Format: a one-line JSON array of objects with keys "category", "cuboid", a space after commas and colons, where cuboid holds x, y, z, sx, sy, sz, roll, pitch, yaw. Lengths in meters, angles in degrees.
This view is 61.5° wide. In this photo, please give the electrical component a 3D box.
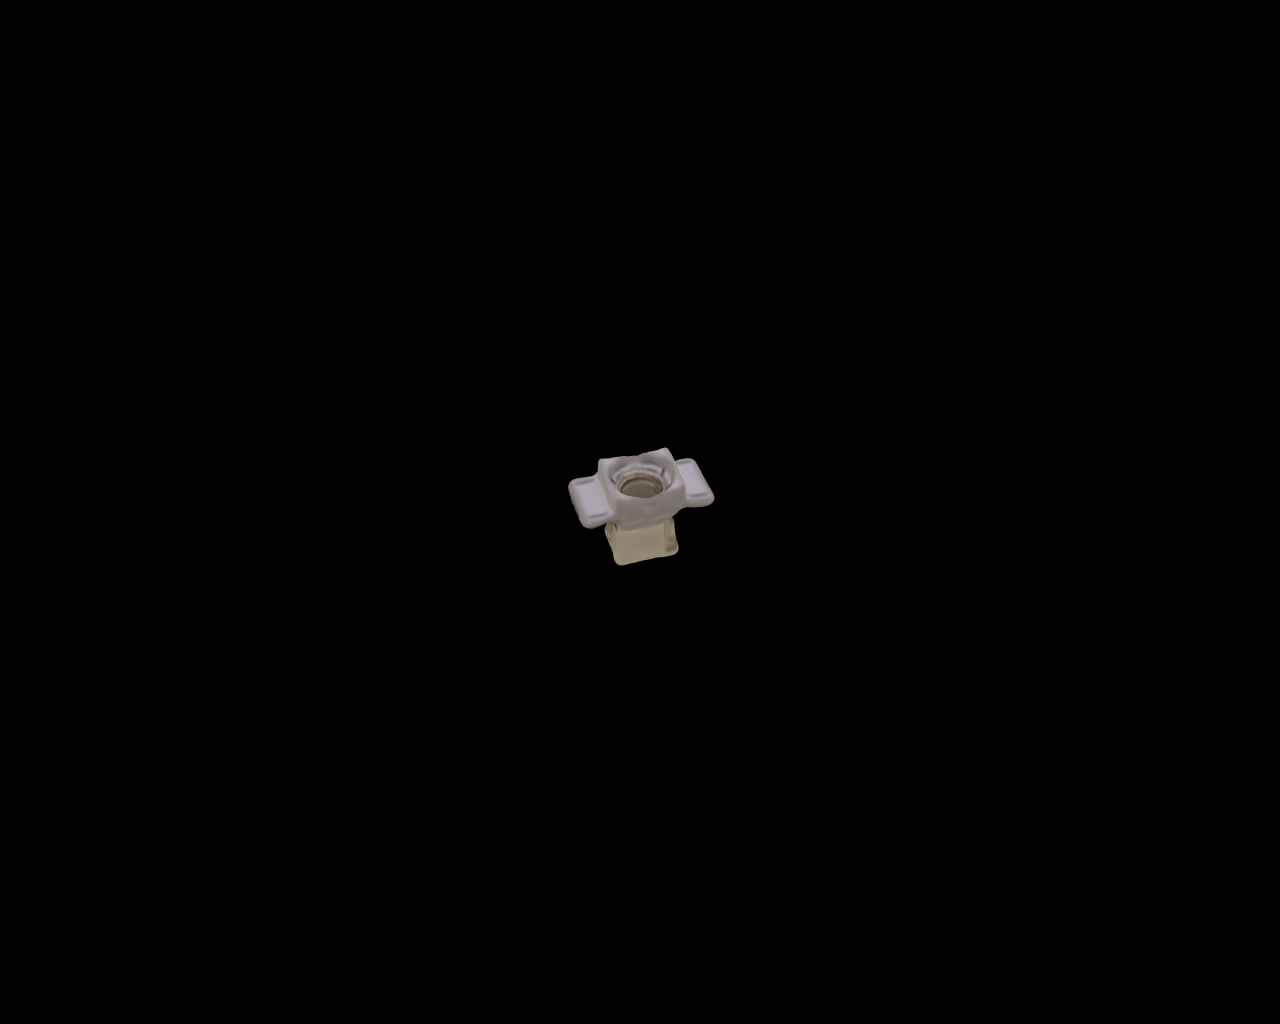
[{"category": "electrical component", "cuboid": [0.001, -0.003, 0.650, 0.081, 0.063, 0.042, -10, 43, -11]}]
